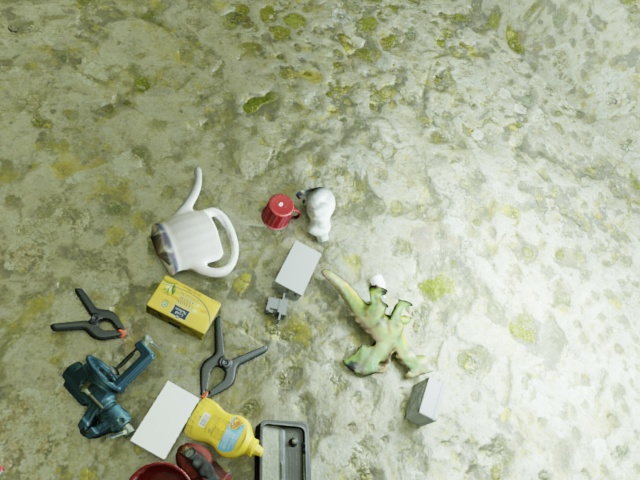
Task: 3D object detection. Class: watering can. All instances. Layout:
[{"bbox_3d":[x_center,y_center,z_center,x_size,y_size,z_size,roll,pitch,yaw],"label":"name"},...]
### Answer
[{"bbox_3d":[-0.369,-0.040,1.460,0.226,0.102,0.352,-18,70,-26],"label":"watering can"}]

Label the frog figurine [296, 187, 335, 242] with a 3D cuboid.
[{"bbox_3d":[0.005,-0.081,1.601,0.123,0.135,0.161,-23,71,-11],"label":"frog figurine"}]

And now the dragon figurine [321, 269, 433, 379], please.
[{"bbox_3d":[0.147,0.269,1.487,0.410,0.120,0.247,26,65,-4],"label":"dragon figurine"}]
